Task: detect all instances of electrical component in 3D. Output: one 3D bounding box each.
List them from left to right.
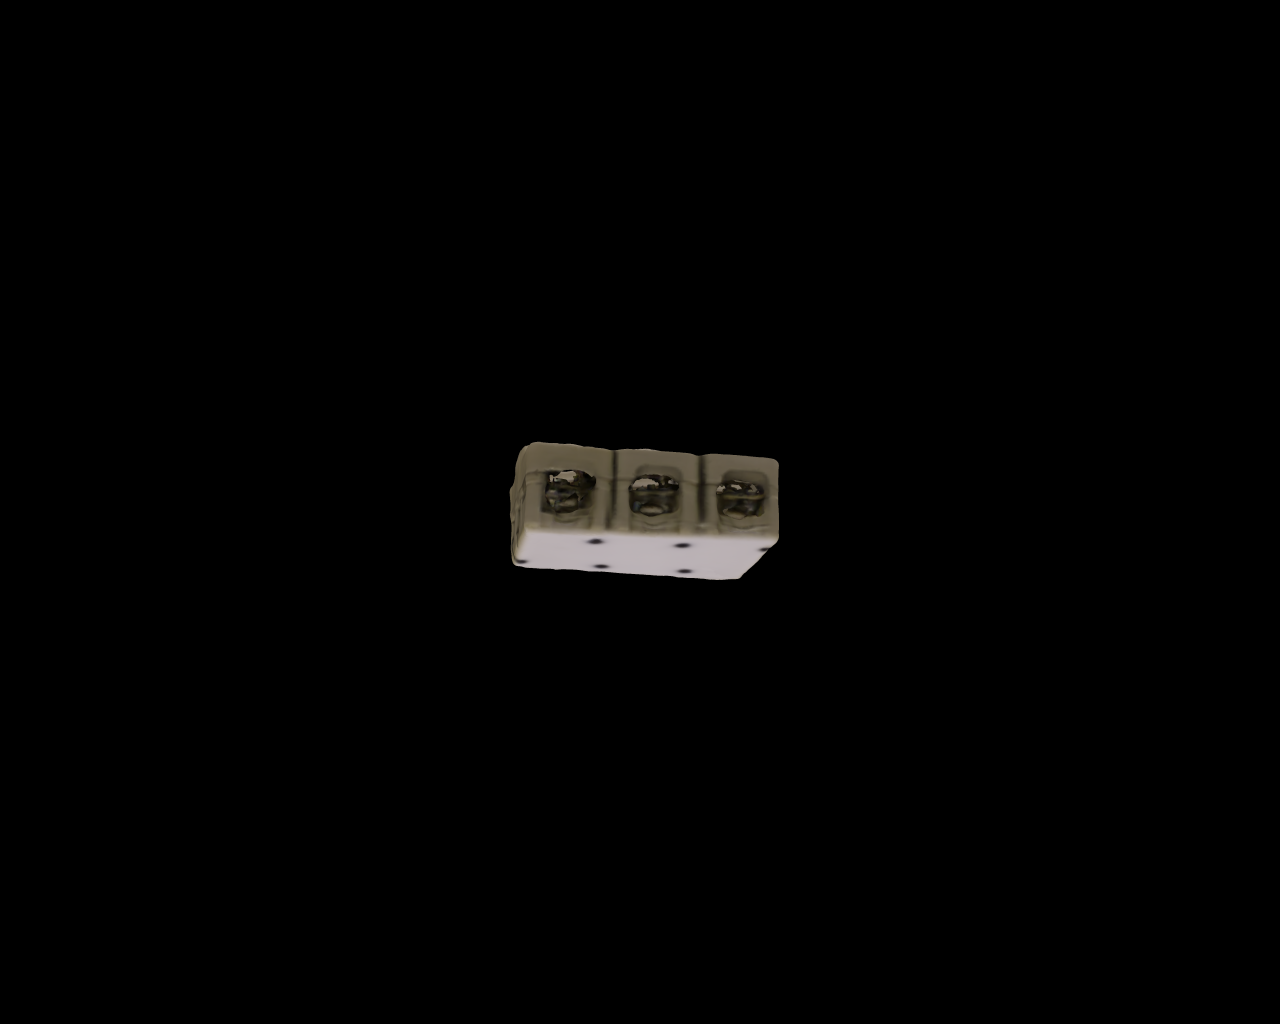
[{"bbox_3d":[0.001,-0.003,0.650,0.150,0.062,0.089,4,-19,-12],"label":"electrical component"}]
